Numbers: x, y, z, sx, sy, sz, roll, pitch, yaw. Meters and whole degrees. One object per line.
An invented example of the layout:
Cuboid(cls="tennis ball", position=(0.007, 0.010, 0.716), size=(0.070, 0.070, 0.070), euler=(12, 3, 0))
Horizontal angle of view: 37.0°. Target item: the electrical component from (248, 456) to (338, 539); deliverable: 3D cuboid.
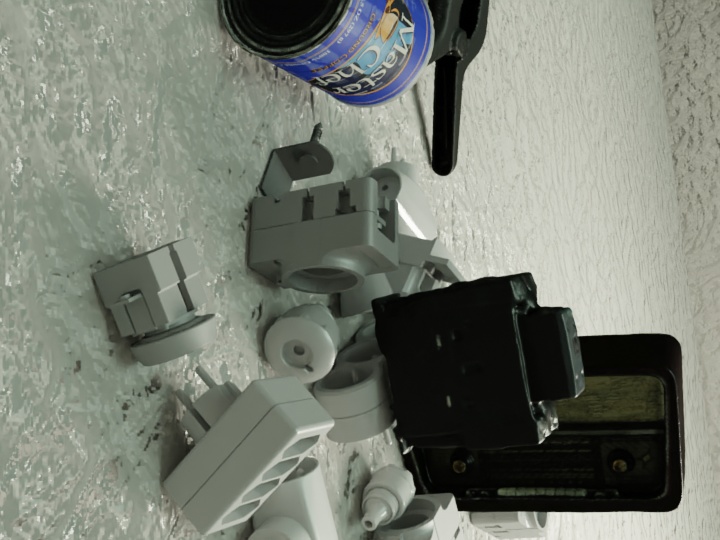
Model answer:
Cuboid(cls="electrical component", position=(-0.044, 0.165, 0.654), size=(0.079, 0.043, 0.077), euler=(-34, 113, -64))

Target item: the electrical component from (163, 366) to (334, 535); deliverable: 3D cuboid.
Cuboid(cls="electrical component", position=(-0.073, 0.087, 0.592), size=(0.075, 0.083, 0.047), euler=(47, 16, 18))

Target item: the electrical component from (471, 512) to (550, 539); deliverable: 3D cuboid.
Cuboid(cls="electrical component", position=(0.150, 0.230, 1.051), size=(0.089, 0.056, 0.050), euler=(41, 45, -55))

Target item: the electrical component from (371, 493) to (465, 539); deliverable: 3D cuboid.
Cuboid(cls="electrical component", position=(0.042, 0.211, 0.823), size=(0.089, 0.050, 0.055), euler=(-43, 121, -62))

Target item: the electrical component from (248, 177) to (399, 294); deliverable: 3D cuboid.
Cuboid(cls="electrical component", position=(-0.024, -0.019, 0.708), size=(0.050, 0.089, 0.055), euler=(38, 48, -57))

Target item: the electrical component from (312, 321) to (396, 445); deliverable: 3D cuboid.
Cuboid(cls="electrical component", position=(0.015, 0.094, 0.802), size=(0.138, 0.052, 0.073), euler=(-46, 123, -60))

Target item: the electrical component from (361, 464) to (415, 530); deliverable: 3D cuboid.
Cuboid(cls="electrical component", position=(0.017, 0.172, 0.801), size=(0.061, 0.035, 0.035), euler=(-43, 121, -59))

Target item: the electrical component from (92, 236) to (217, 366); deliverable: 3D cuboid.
Cuboid(cls="electrical component", position=(-0.105, 0.018, 0.569), size=(0.066, 0.048, 0.055), euler=(-34, 105, -64))

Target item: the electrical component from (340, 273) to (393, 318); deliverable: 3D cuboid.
Cuboid(cls="electrical component", position=(0.000, 0.000, 0.817), size=(0.044, 0.044, 0.065), euler=(-7, 84, -66))

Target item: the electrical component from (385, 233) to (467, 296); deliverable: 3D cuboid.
Cuboid(cls="electrical component", position=(0.039, 0.006, 0.868), size=(0.042, 0.081, 0.063), euler=(46, 64, -51))

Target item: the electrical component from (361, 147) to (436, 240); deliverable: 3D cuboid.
Cuboid(cls="electrical component", position=(0.031, -0.065, 0.905), size=(0.077, 0.043, 0.079), euler=(46, 41, -53))

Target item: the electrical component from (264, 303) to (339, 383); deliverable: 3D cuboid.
Cuboid(cls="electrical component", position=(-0.035, 0.043, 0.720), size=(0.062, 0.048, 0.048), euler=(-62, 138, -64))
